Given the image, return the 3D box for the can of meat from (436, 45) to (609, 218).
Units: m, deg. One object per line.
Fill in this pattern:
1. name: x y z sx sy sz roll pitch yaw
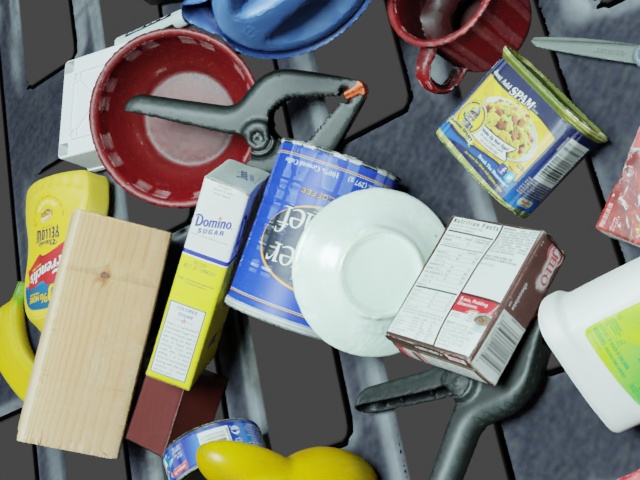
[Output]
1. can of meat: 0.147 -0.079 0.793 0.084 0.057 0.102 -49 54 19

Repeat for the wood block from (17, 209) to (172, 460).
1. wood block: -0.205 0.084 0.971 0.090 0.090 0.206 174 110 -75

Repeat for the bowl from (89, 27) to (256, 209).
1. bowl: -0.126 -0.111 0.979 0.162 0.055 0.162 1 97 8

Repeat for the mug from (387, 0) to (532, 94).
1. mug: 0.108 -0.169 0.829 0.093 0.081 0.117 18 89 38

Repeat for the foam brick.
1. foam brick: -0.127 0.148 0.939 0.051 0.052 0.078 18 89 38

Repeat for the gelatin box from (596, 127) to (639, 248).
1. gelatin box: 0.241 -0.034 0.727 0.073 0.030 0.089 26 94 38

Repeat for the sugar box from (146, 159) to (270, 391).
1. sugar box: -0.091 0.027 0.888 0.048 0.093 0.176 21 106 2

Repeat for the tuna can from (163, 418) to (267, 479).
1. tuna can: -0.085 0.181 0.878 0.086 0.086 0.034 -37 57 23

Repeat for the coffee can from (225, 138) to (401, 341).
1. coffee can: -0.006 0.001 0.856 0.103 0.102 0.140 19 90 38

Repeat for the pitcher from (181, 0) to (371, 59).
1. pitcher: -0.047 -0.270 0.823 0.145 0.148 0.243 -49 51 33

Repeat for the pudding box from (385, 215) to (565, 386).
1. pudding box: 0.111 0.040 0.771 0.090 0.039 0.113 13 65 51

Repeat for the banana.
1. banana: -0.288 0.126 1.075 0.070 0.037 0.198 -52 54 15

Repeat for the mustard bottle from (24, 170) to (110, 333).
1. mustard bottle: -0.253 0.032 1.060 0.096 0.058 0.191 -13 71 32

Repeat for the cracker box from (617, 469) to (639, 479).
1. cracker box: 0.185 0.250 0.668 0.214 0.072 0.164 -36 60 23

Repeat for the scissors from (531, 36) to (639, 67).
1. scissors: 0.241 -0.113 0.758 0.202 0.016 0.096 -2 77 37

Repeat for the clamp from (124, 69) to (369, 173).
1. clamp: -0.060 -0.095 0.925 0.210 0.036 0.164 -32 93 13

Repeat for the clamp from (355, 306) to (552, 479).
1. clamp: 0.101 0.107 0.790 0.171 0.039 0.120 -51 53 5

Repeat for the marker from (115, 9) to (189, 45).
1. marker: -0.159 -0.216 1.080 0.121 0.020 0.020 -15 69 33

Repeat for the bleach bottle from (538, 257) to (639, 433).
1. bleach bottle: 0.268 0.023 0.658 0.251 0.068 0.102 -33 96 24
